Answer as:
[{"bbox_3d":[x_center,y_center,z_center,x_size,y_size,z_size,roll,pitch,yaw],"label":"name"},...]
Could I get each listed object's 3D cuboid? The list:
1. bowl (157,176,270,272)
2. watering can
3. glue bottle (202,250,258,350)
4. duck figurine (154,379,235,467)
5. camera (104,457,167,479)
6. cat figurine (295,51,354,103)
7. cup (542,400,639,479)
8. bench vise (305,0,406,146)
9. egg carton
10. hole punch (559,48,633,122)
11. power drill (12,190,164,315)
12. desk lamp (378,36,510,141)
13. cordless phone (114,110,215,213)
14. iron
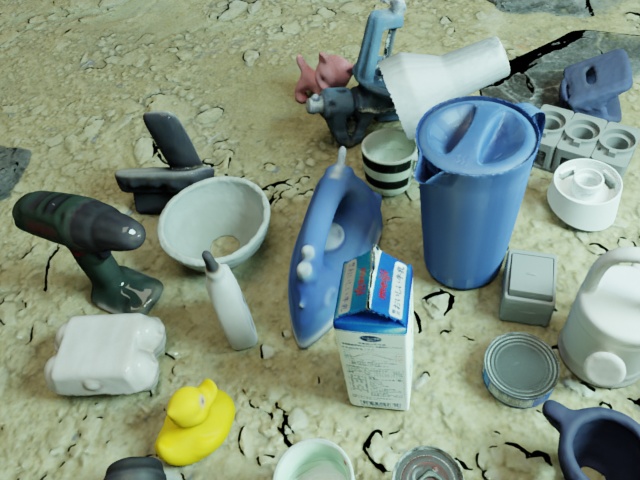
[{"bbox_3d":[-0.149,-0.012,0.847,0.167,0.075,0.167,-4,51,6],"label":"bowl"},{"bbox_3d":[0.329,0.083,0.621,0.100,0.194,0.173,3,52,12],"label":"watering can"},{"bbox_3d":[-0.118,0.067,0.717,0.037,0.173,0.078,-18,51,-5],"label":"glue bottle"},{"bbox_3d":[-0.153,0.207,0.667,0.077,0.086,0.105,33,63,30],"label":"duck figurine"},{"bbox_3d":[-0.180,0.294,0.592,0.143,0.101,0.136,-13,51,-1],"label":"camera"},{"bbox_3d":[0.007,-0.293,1.019,0.127,0.118,0.067,30,62,28],"label":"cat figurine"},{"bbox_3d":[0.271,0.221,0.584,0.092,0.095,0.117,-37,55,-19],"label":"cup"},{"bbox_3d":[0.082,-0.259,0.915,0.208,0.220,0.121,-35,55,-18],"label":"bench vise"},{"bbox_3d":[-0.276,0.150,0.742,0.150,0.069,0.107,-4,51,6],"label":"egg carton"},{"bbox_3d":[0.446,-0.251,0.934,0.101,0.091,0.108,3,52,11],"label":"hole punch"},{"bbox_3d":[-0.290,0.017,0.760,0.229,0.209,0.076,18,57,22],"label":"power drill"},{"bbox_3d":[0.192,-0.192,0.848,0.203,0.214,0.118,-11,51,0],"label":"desk lamp"},{"bbox_3d":[-0.254,-0.131,0.887,0.147,0.185,0.094,-3,51,7],"label":"cordless phone"},{"bbox_3d":[0.007,0.003,0.769,0.118,0.142,0.258,9,54,16],"label":"iron"}]
